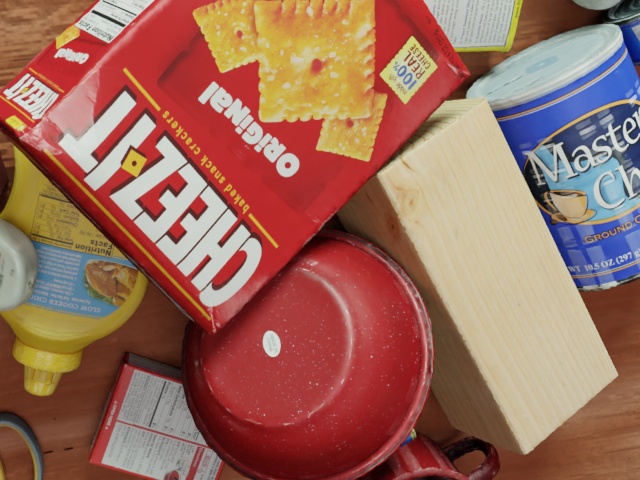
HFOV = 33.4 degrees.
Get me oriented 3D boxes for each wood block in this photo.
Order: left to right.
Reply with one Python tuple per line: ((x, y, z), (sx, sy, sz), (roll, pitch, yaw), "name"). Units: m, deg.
((0.094, 0.023, 0.687), (0.090, 0.090, 0.206), (-35, 107, -19), "wood block")

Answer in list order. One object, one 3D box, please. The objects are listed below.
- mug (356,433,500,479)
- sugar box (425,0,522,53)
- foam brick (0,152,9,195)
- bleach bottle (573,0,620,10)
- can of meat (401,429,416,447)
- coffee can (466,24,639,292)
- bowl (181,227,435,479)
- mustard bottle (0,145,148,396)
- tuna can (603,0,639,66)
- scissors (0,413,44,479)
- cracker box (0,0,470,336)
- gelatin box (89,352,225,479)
((0.072, 0.175, 0.733), (0.117, 0.081, 0.093), (-39, 107, 1), "mug")
((0.037, -0.161, 0.652), (0.176, 0.048, 0.093), (-1, 129, -8), "sugar box")
((-0.224, -0.060, 0.640), (0.053, 0.051, 0.078), (-14, 105, -8), "foam brick")
((0.250, -0.258, 0.673), (0.251, 0.068, 0.102), (-36, 108, -3), "bleach bottle")
((0.008, 0.115, 0.698), (0.084, 0.102, 0.057), (-27, 107, -5), "can of meat")
((0.169, -0.053, 0.685), (0.103, 0.103, 0.140), (-29, 107, -2), "coffee can")
((-0.017, 0.065, 0.625), (0.162, 0.055, 0.162), (-4, 75, 17), "bowl")
((-0.145, 0.001, 0.627), (0.096, 0.058, 0.192), (13, 101, -12), "mustard bottle")
((0.225, -0.150, 0.681), (0.086, 0.086, 0.033), (-37, 105, 0), "tuna can")
((-0.225, 0.214, 0.724), (0.096, 0.016, 0.202), (-1, 103, -9), "scissors")
((-0.041, -0.080, 0.573), (0.213, 0.072, 0.164), (-46, 126, -9), "cracker box")
((-0.101, 0.124, 0.717), (0.089, 0.030, 0.073), (19, 98, -12), "gelatin box")
